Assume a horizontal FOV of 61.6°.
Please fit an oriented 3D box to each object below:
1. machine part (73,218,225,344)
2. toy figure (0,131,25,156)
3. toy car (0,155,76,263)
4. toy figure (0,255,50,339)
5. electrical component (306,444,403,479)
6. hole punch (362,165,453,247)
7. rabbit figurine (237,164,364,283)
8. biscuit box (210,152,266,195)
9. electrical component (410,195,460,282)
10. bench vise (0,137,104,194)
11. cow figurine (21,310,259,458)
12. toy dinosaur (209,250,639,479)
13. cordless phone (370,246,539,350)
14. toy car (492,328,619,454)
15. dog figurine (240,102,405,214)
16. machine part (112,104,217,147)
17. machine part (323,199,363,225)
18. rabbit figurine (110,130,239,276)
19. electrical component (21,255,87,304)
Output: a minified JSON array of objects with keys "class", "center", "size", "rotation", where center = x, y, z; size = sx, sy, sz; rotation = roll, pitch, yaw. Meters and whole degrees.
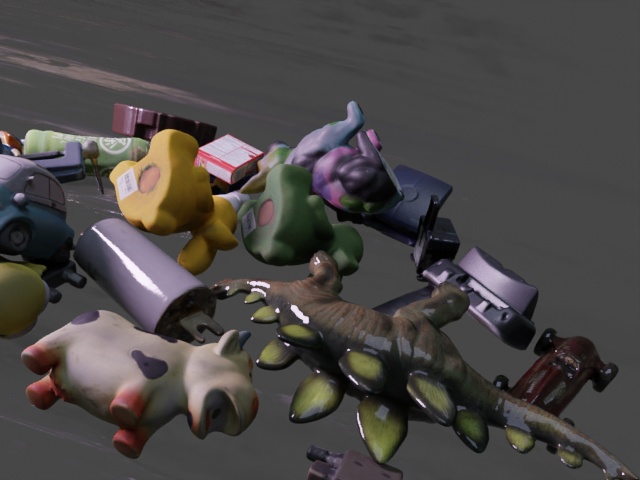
[{"class":"machine part","center":[-0.197,0.044,0.596],"size":[0.243,0.079,0.079],"rotation":[32,35,30]},{"class":"toy figure","center":[-0.479,-0.127,0.810],"size":[0.064,0.057,0.155],"rotation":[-9,36,-20]},{"class":"toy car","center":[-0.327,-0.037,0.575],"size":[0.109,0.103,0.161],"rotation":[15,-4,14]},{"class":"toy figure","center":[-0.358,0.044,0.528],"size":[0.180,0.082,0.089],"rotation":[19,-1,8]},{"class":"electrical component","center":[0.031,0.207,0.430],"size":[0.102,0.045,0.078],"rotation":[18,1,7]},{"class":"hole punch","center":[0.145,-0.056,0.884],"size":[0.142,0.092,0.116],"rotation":[30,38,23]},{"class":"rabbit figurine","center":[-0.001,-0.002,0.705],"size":[0.170,0.121,0.159],"rotation":[20,31,-35]},{"class":"biscuit box","center":[-0.168,-0.100,0.873],"size":[0.059,0.062,0.202],"rotation":[30,34,26]},{"class":"electrical component","center":[0.167,-0.005,0.767],"size":[0.048,0.119,0.075],"rotation":[8,27,-5]},{"class":"bench vise","center":[-0.401,-0.080,0.668],"size":[0.241,0.128,0.224],"rotation":[-11,48,-17]},{"class":"cow figurine","center":[-0.145,0.120,0.481],"size":[0.195,0.085,0.127],"rotation":[18,36,14]},{"class":"toy dinosaur","center":[0.075,0.120,0.524],"size":[0.472,0.104,0.198],"rotation":[15,27,20]},{"class":"cordless phone","center":[0.157,0.093,0.656],"size":[0.184,0.088,0.147],"rotation":[-19,40,-25]},{"class":"toy car","center":[0.256,0.155,0.590],"size":[0.202,0.053,0.089],"rotation":[-18,44,-43]},{"class":"dog figurine","center":[-0.006,-0.087,0.794],"size":[0.108,0.219,0.191],"rotation":[34,34,-56]},{"class":"machine part","center":[-0.275,-0.195,0.950],"size":[0.179,0.056,0.179],"rotation":[12,7,-2]},{"class":"machine part","center":[0.020,-0.074,0.892],"size":[0.039,0.084,0.139],"rotation":[-33,39,-22]},{"class":"rabbit figurine","center":[-0.162,-0.040,0.704],"size":[0.162,0.122,0.173],"rotation":[57,11,28]},{"class":"electrical component","center":[-0.319,0.040,0.615],"size":[0.094,0.021,0.063],"rotation":[23,32,19]}]
